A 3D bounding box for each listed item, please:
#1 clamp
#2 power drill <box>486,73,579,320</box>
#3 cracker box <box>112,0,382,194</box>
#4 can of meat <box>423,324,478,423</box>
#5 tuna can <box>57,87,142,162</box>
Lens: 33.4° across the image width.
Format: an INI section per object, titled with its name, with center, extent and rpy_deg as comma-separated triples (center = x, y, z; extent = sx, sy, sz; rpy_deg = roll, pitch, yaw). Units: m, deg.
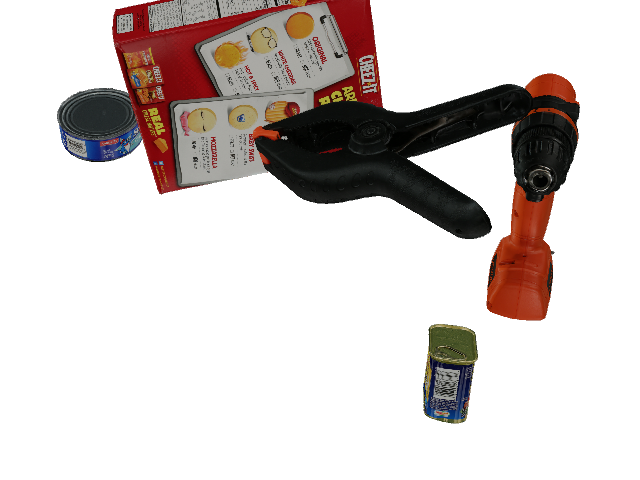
[clamp]
center = 0.037, -0.046, 0.637
extent = 0.172, 0.039, 0.120
rpy_deg = -4, 39, 20
[power drill]
center = 0.180, -0.029, 0.899
extent = 0.057, 0.188, 0.184
rpy_deg = 11, 31, 11
[cracker box]
center = -0.059, -0.141, 0.937
extent = 0.213, 0.164, 0.072
rpy_deg = -12, 42, -2
[can of meat]
center = 0.154, 0.159, 1.279
extent = 0.057, 0.084, 0.102
rpy_deg = 7, 19, 3
[tuna can]
center = -0.227, -0.119, 1.103
extent = 0.086, 0.034, 0.086
rpy_deg = 1, 44, -1
